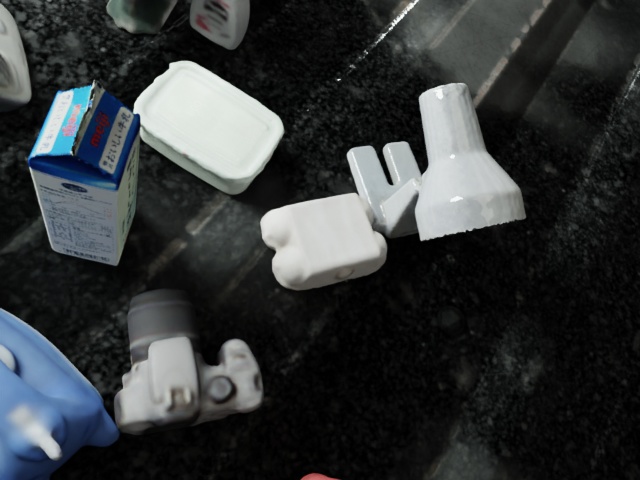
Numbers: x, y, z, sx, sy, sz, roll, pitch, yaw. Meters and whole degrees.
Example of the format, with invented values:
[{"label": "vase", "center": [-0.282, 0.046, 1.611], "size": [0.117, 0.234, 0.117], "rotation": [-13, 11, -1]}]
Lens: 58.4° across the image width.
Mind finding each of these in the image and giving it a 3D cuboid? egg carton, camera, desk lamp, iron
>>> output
[{"label": "egg carton", "center": [0.006, 0.003, 0.699], "size": [0.151, 0.069, 0.107], "rotation": [-14, 73, -24]}, {"label": "camera", "center": [-0.137, 0.117, 0.581], "size": [0.143, 0.100, 0.137], "rotation": [-6, 70, -22]}, {"label": "desk lamp", "center": [0.134, -0.075, 0.696], "size": [0.118, 0.213, 0.203], "rotation": [-11, 72, -23]}, {"label": "iron", "center": [-0.299, 0.111, 0.501], "size": [0.258, 0.141, 0.119], "rotation": [45, 61, 3]}]

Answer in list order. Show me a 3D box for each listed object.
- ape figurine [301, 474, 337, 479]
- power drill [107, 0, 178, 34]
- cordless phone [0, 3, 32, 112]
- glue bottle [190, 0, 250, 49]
[{"label": "ape figurine", "center": [0.012, 0.271, 0.574], "size": [0.078, 0.092, 0.076], "rotation": [-22, 77, -26]}, {"label": "power drill", "center": [-0.209, -0.369, 0.700], "size": [0.076, 0.208, 0.230], "rotation": [22, 62, -9]}, {"label": "cordless phone", "center": [-0.369, -0.236, 0.599], "size": [0.094, 0.185, 0.147], "rotation": [-15, 73, -24]}, {"label": "glue bottle", "center": [-0.121, -0.324, 0.733], "size": [0.078, 0.173, 0.037], "rotation": [27, 62, -7]}]
